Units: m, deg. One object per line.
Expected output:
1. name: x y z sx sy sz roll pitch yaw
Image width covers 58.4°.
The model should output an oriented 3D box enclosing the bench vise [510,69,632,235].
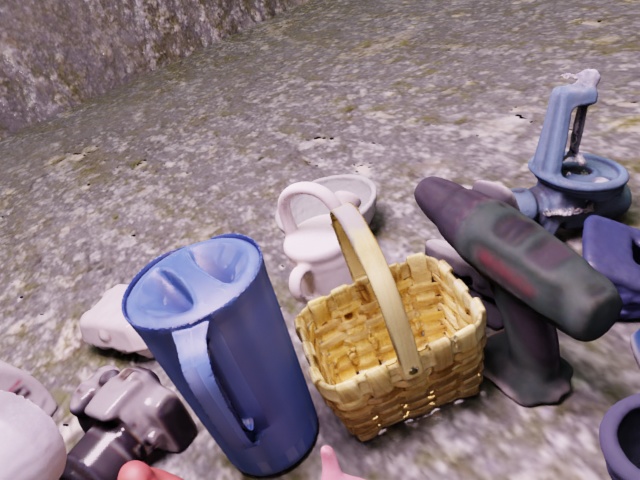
1. bench vise: 0.296 -0.086 0.715 0.208 0.220 0.121 -31 34 -19

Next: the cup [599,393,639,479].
1. cup: 0.265 0.190 0.434 0.091 0.095 0.118 -5 35 21

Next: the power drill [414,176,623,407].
1. power drill: 0.186 0.055 0.571 0.076 0.209 0.228 -31 34 -17

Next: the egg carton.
1. egg carton: -0.279 0.120 0.846 0.149 0.069 0.107 1 37 29

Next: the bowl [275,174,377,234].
1. bowl: 0.018 -0.034 0.917 0.167 0.075 0.167 -13 33 9

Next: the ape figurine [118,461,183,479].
1. ape figurine: -0.171 0.255 0.565 0.078 0.092 0.076 -25 33 -10

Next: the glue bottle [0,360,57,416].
1. glue bottle: -0.406 0.181 0.722 0.037 0.173 0.078 -3 36 24

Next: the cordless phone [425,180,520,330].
1. cordless phone: 0.188 -0.002 0.677 0.094 0.185 0.147 -37 36 -26

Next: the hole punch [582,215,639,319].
1. hole punch: 0.345 0.027 0.641 0.100 0.091 0.109 -1 37 26

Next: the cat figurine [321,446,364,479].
1. cat figurine: 0.009 0.236 0.477 0.067 0.118 0.128 -11 33 13

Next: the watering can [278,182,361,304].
1. watering can: 0.005 0.003 0.757 0.100 0.194 0.173 -10 33 14

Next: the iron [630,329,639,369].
1. iron: 0.362 0.105 0.467 0.119 0.142 0.257 -27 33 -12

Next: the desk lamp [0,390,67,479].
1. desk lamp: -0.287 0.269 0.490 0.117 0.214 0.203 -13 33 9

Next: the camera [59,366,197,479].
1. camera: -0.240 0.216 0.651 0.142 0.101 0.137 5 40 33
